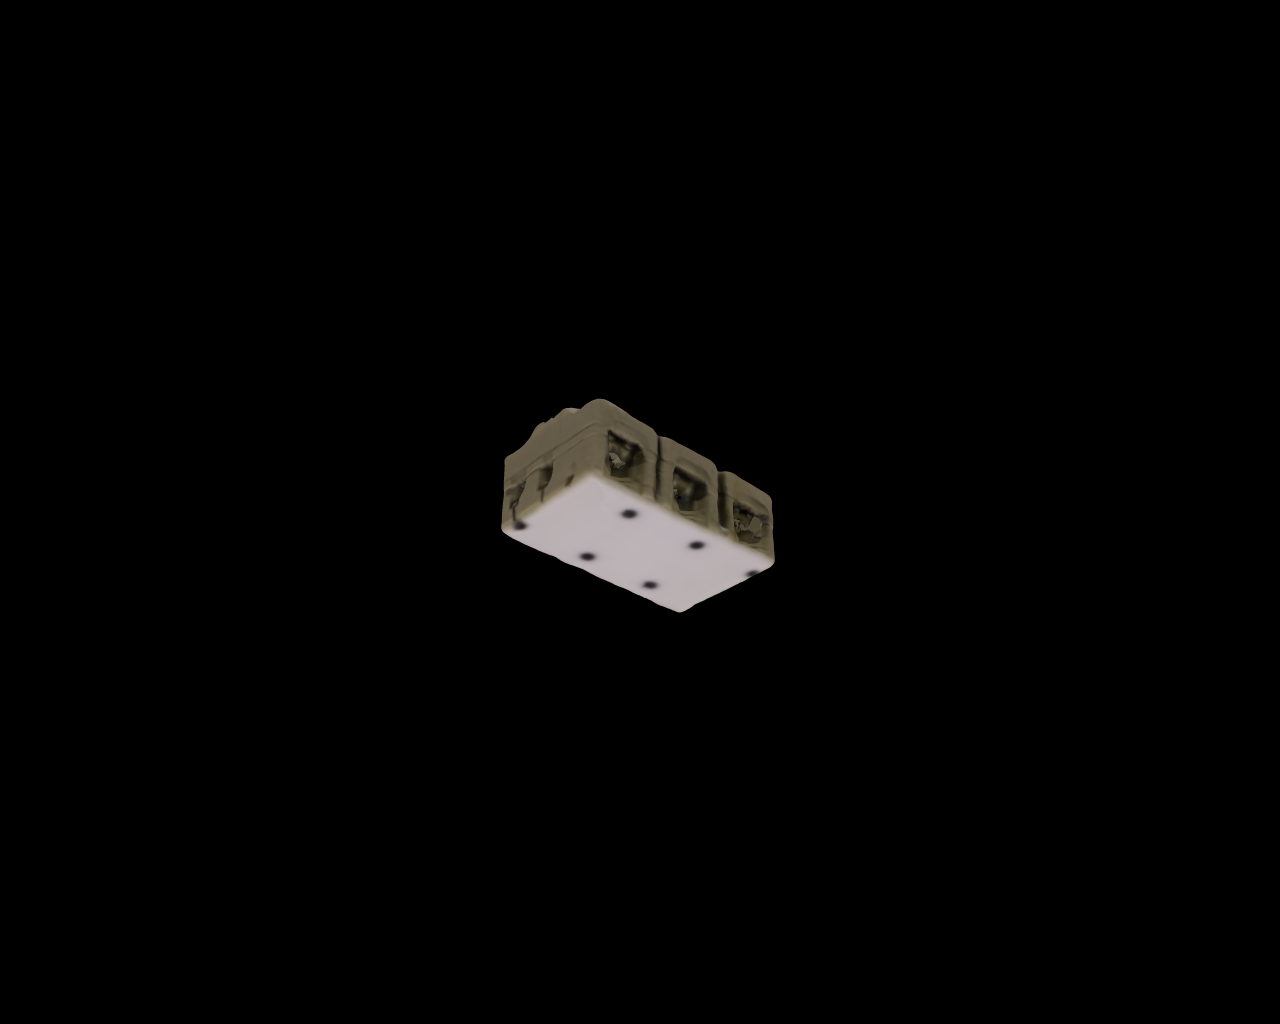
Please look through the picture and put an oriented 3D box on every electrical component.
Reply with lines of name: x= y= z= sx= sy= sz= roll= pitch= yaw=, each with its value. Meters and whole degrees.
electrical component: x=0.001 y=-0.003 z=0.650 sx=0.150 sy=0.062 sz=0.089 roll=27 pitch=-41 yaw=-36
